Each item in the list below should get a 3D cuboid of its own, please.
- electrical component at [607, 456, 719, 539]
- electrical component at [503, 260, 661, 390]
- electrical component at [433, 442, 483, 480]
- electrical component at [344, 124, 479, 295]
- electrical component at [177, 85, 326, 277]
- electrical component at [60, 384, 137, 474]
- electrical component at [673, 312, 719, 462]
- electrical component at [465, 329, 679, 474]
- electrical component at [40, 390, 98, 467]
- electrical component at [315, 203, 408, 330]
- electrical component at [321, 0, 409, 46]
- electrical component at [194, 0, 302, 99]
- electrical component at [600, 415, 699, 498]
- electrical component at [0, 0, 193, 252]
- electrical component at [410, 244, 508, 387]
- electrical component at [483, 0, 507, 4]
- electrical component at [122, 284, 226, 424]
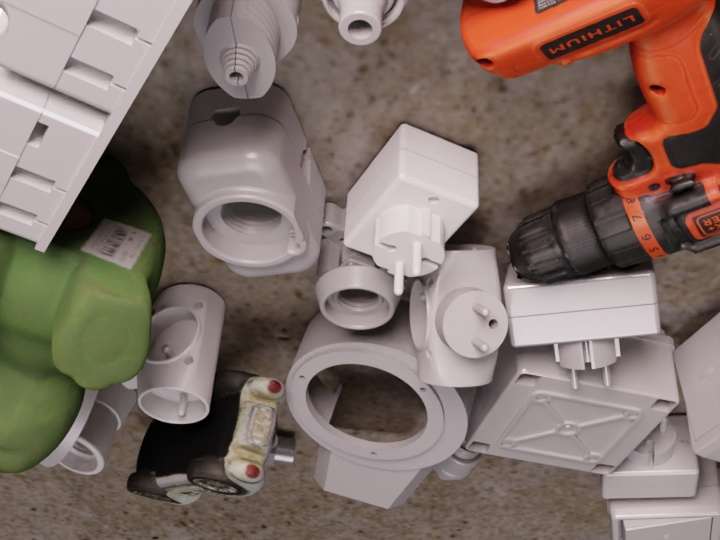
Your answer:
[{"bbox_3d":[0.237,0.178,0.816,0.096,0.061,0.061,-5,141,11],"label":"electrical component"},{"bbox_3d":[0.130,0.034,0.624,0.083,0.047,0.075,-6,105,13],"label":"electrical component"},{"bbox_3d":[0.075,0.128,0.788,0.035,0.035,0.061,15,138,-14],"label":"electrical component"},{"bbox_3d":[0.026,-0.023,0.563,0.047,0.076,0.065,20,140,-19],"label":"electrical component"},{"bbox_3d":[-0.055,-0.041,0.560,0.054,0.059,0.095,-6,141,13],"label":"electrical component"},{"bbox_3d":[-0.185,0.105,0.755,0.044,0.065,0.044,12,134,13],"label":"electrical component"},{"bbox_3d":[0.235,0.076,0.656,0.061,0.096,0.061,16,141,-15],"label":"electrical component"},{"bbox_3d":[0.134,0.080,0.702,0.109,0.056,0.108,11,142,-9],"label":"electrical component"},{"bbox_3d":[-0.203,0.071,0.690,0.064,0.099,0.099,23,139,-13],"label":"electrical component"},{"bbox_3d":[0.000,0.000,0.612,0.048,0.055,0.066,-30,131,36],"label":"electrical component"},{"bbox_3d":[0.002,-0.121,0.450,0.048,0.062,0.048,3,142,2],"label":"electrical component"},{"bbox_3d":[-0.047,-0.109,0.455,0.043,0.081,0.043,3,142,2],"label":"electrical component"},{"bbox_3d":[0.203,0.123,0.759,0.066,0.047,0.076,-3,142,9],"label":"electrical component"},{"bbox_3d":[-0.119,-0.107,0.444,0.060,0.105,0.186,22,139,-22],"label":"electrical component"},{"bbox_3d":[0.058,0.027,0.598,0.044,0.077,0.079,-1,-173,-11],"label":"electrical component"},{"bbox_3d":[0.049,-0.154,0.419,0.077,0.044,0.079,28,136,-28],"label":"electrical component"},{"bbox_3d":[-0.128,0.054,0.676,0.079,0.077,0.044,-8,141,16],"label":"electrical component"}]
